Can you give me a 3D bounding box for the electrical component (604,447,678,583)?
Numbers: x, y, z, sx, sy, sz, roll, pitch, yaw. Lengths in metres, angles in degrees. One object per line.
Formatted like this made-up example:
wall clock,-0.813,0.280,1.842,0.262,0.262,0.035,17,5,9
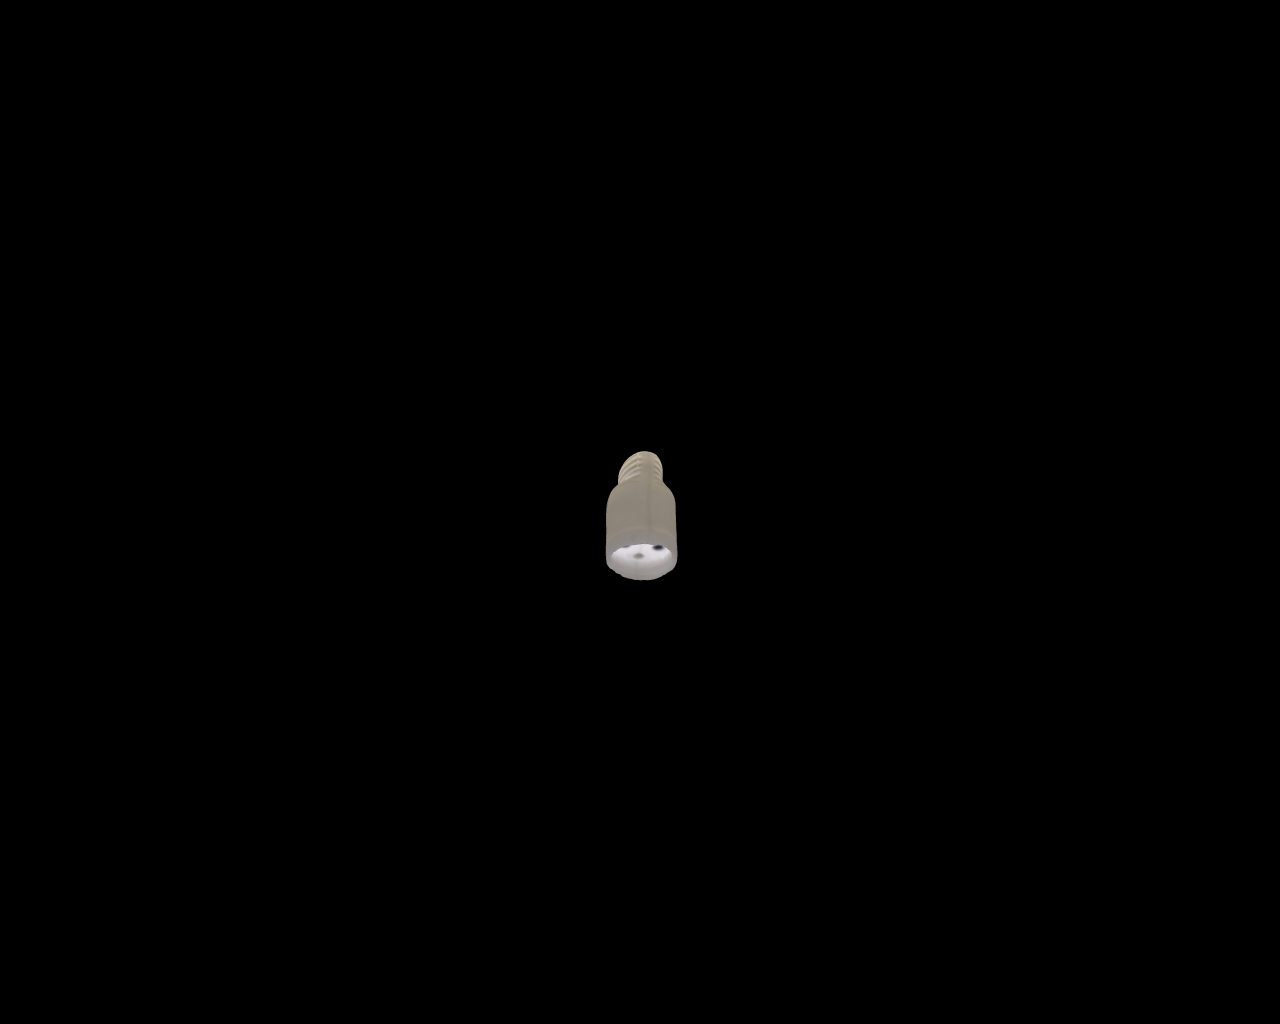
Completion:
electrical component,0.001,-0.003,0.650,0.043,0.081,0.043,0,-35,0
